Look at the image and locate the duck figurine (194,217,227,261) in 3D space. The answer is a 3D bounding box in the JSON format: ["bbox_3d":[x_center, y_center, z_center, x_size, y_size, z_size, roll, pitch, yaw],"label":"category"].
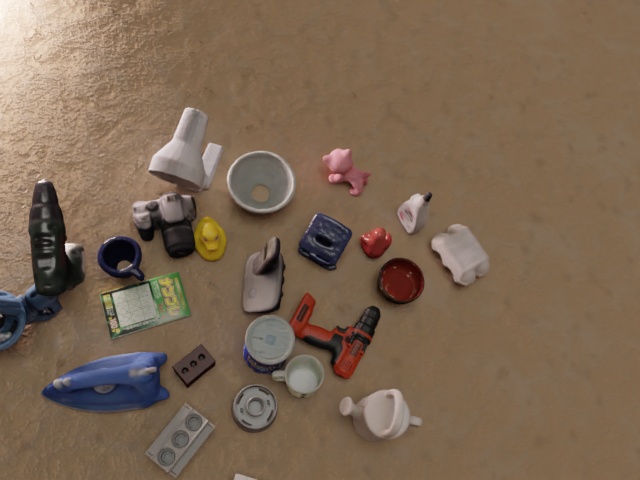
[{"bbox_3d":[-0.256,-0.012,1.331,0.077,0.086,0.104,-10,71,-14],"label":"duck figurine"}]

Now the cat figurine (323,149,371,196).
[{"bbox_3d":[0.069,-0.182,1.440,0.128,0.117,0.067,27,67,1],"label":"cat figurine"}]

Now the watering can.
[{"bbox_3d":[0.129,0.367,1.196,0.173,0.194,0.101,-8,70,-13],"label":"watering can"}]

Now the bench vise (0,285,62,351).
[{"bbox_3d":[-0.623,0.127,1.137,0.121,0.219,0.208,31,67,3],"label":"bench vise"}]

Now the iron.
[{"bbox_3d":[-0.440,0.285,1.152,0.258,0.141,0.118,-6,70,-12],"label":"iron"}]

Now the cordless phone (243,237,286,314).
[{"bbox_3d":[-0.120,0.078,1.268,0.094,0.185,0.147,3,68,-9],"label":"cordless phone"}]

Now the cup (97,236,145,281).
[{"bbox_3d":[-0.427,0.057,1.269,0.117,0.095,0.092,42,68,7],"label":"cup"}]

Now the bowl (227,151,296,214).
[{"bbox_3d":[-0.144,-0.129,1.404,0.167,0.074,0.167,4,68,-9],"label":"bowl"}]

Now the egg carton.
[{"bbox_3d":[0.352,0.036,1.434,0.107,0.069,0.150,-29,77,-19],"label":"egg carton"}]

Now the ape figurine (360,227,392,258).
[{"bbox_3d":[0.140,-0.001,1.397,0.078,0.092,0.076,18,67,-3],"label":"ape figurine"}]

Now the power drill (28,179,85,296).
[{"bbox_3d":[-0.554,0.016,1.200,0.076,0.208,0.229,-7,70,-12],"label":"power drill"}]

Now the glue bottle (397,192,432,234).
[{"bbox_3d":[0.240,-0.077,1.401,0.037,0.173,0.078,-27,76,-19],"label":"glue bottle"}]

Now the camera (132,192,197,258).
[{"bbox_3d":[-0.347,-0.031,1.314,0.143,0.100,0.137,-13,72,-15],"label":"camera"}]

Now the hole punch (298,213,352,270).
[{"bbox_3d":[0.013,0.005,1.372,0.108,0.091,0.101,29,67,2],"label":"hole punch"}]

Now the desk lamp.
[{"bbox_3d":[-0.304,-0.194,1.324,0.118,0.213,0.203,16,67,-3],"label":"desk lamp"}]
